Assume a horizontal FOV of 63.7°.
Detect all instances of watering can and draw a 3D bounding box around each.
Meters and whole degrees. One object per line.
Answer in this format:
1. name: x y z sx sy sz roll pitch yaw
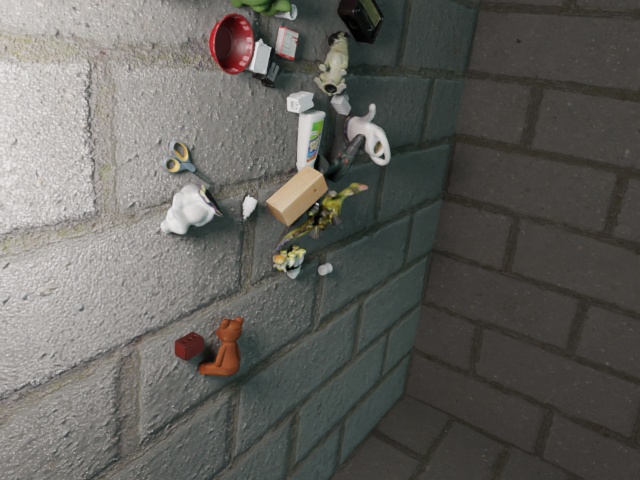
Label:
1. watering can: 0.188 -0.442 2.073 0.105 0.227 0.340 -41 141 -14

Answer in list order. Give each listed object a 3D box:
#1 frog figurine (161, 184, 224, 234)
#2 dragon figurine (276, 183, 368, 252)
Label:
1. frog figurine: -0.374 -0.079 1.455 0.159 0.125 0.135 -31 155 2
2. dragon figurine: 0.006 -0.100 1.997 0.122 0.407 0.245 56 14 -6
